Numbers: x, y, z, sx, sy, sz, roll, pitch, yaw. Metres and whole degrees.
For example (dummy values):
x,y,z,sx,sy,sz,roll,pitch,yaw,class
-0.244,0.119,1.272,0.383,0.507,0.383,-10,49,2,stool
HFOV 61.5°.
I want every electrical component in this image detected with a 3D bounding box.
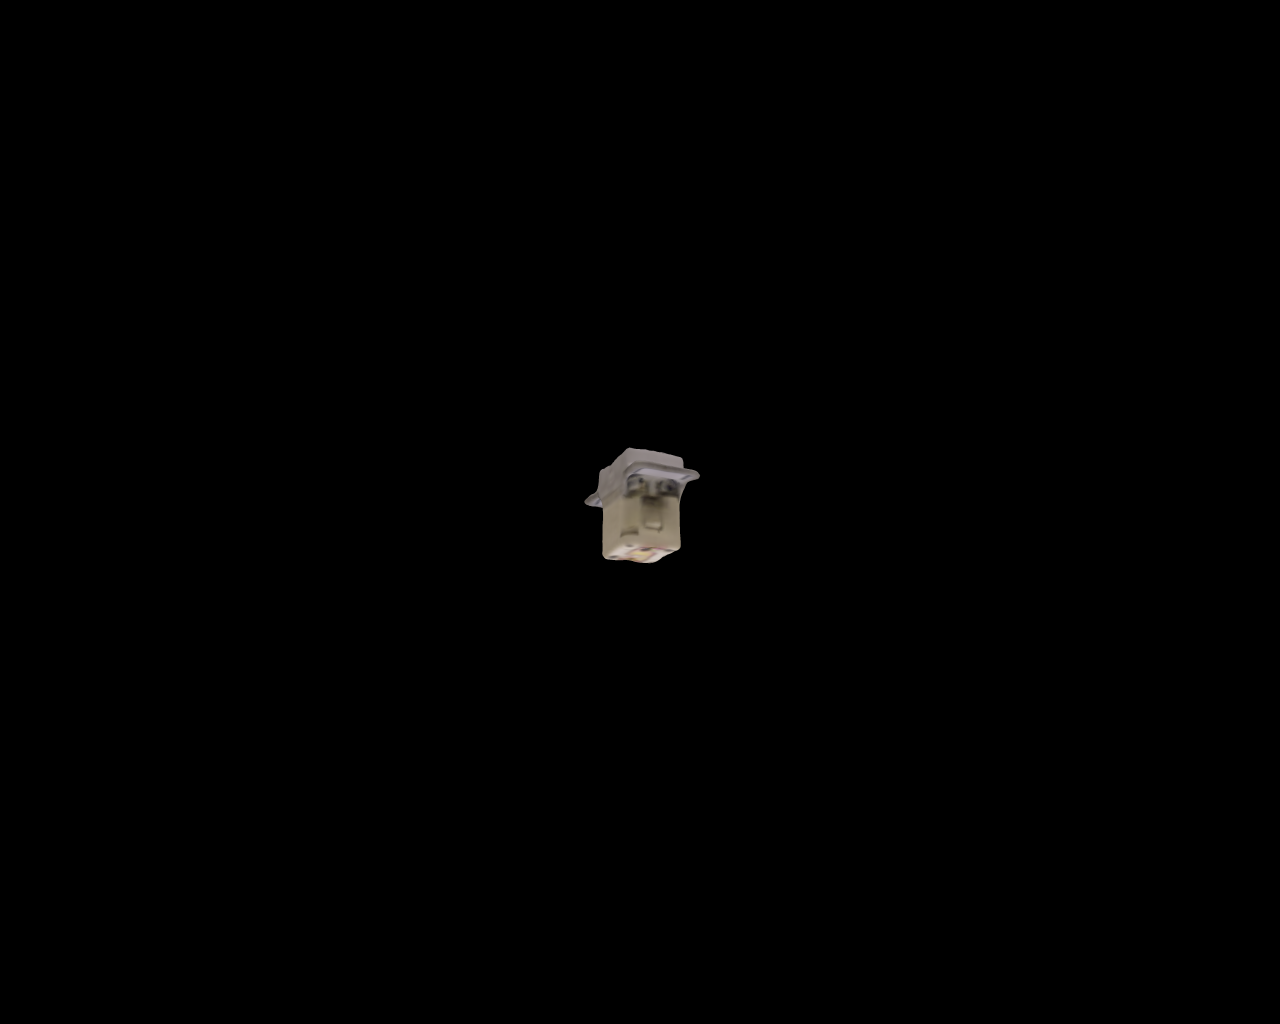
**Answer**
x,y,z,sx,sy,sz,roll,pitch,yaw,class
0.001,-0.003,0.650,0.042,0.064,0.081,8,-20,-22,electrical component
